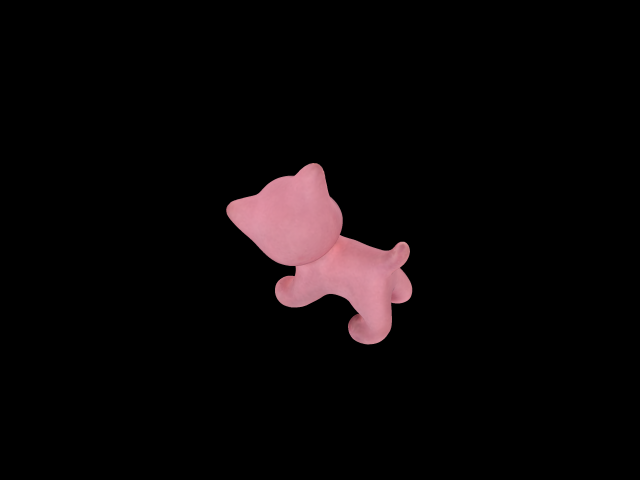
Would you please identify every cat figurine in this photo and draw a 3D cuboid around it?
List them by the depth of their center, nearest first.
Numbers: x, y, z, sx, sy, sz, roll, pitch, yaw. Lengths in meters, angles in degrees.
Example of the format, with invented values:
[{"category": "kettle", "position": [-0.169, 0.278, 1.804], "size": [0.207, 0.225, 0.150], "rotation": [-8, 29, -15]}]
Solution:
[{"category": "cat figurine", "position": [0.004, 0.001, 0.400], "size": [0.127, 0.118, 0.067], "rotation": [21, 54, 16]}]
